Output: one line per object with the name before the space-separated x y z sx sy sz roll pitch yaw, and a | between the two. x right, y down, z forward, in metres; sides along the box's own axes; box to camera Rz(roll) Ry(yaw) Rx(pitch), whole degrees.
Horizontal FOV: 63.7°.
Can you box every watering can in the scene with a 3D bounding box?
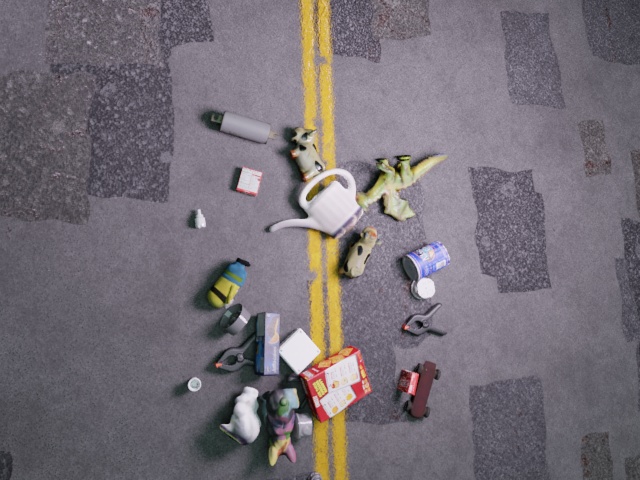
watering can | 0.006 -0.092 1.823 0.349 0.104 0.224 -44 95 -5

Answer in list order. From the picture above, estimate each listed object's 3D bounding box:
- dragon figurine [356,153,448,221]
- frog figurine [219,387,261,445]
dragon figurine | 0.308 -0.194 1.936 0.411 0.123 0.241 -7 101 -15
frog figurine | -0.231 0.560 1.641 0.162 0.123 0.135 -53 131 -24
